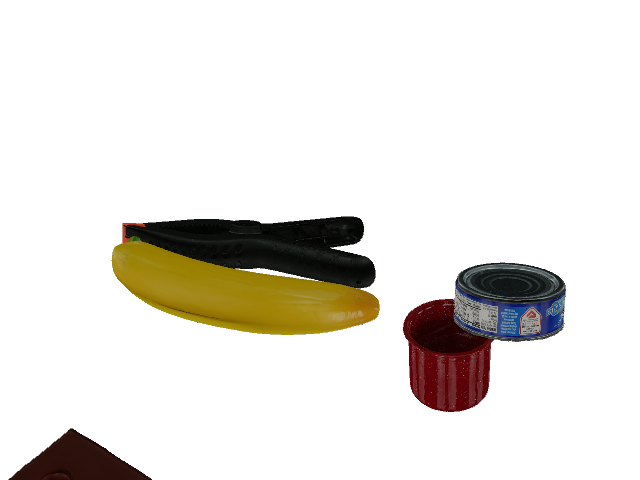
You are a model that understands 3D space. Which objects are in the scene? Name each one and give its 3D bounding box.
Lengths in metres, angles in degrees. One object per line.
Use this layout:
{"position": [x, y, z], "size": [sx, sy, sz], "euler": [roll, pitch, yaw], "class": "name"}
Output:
{"position": [-0.055, 0.006, 0.863], "size": [0.210, 0.036, 0.164], "euler": [1, 12, -8], "class": "clamp"}
{"position": [-0.063, 0.027, 0.677], "size": [0.198, 0.037, 0.069], "euler": [15, 33, 26], "class": "banana"}
{"position": [-0.093, 0.128, 0.450], "size": [0.078, 0.051, 0.052], "euler": [23, 45, 30], "class": "foam brick"}
{"position": [0.138, 0.113, 1.091], "size": [0.093, 0.081, 0.117], "euler": [17, 39, 29], "class": "mug"}
{"position": [0.147, 0.046, 0.829], "size": [0.086, 0.034, 0.086], "euler": [0, 19, 0], "class": "tuna can"}
